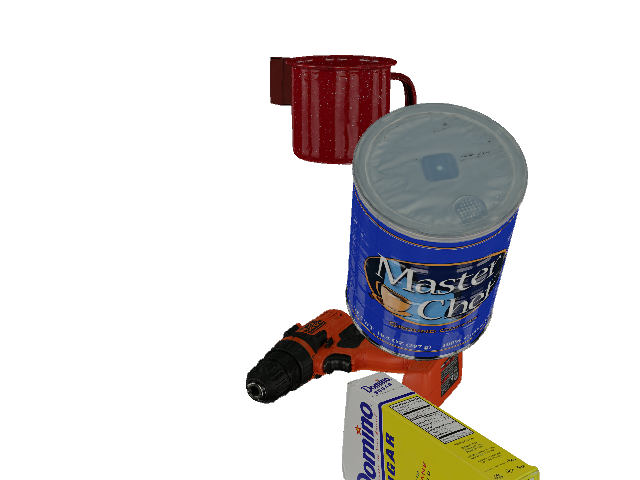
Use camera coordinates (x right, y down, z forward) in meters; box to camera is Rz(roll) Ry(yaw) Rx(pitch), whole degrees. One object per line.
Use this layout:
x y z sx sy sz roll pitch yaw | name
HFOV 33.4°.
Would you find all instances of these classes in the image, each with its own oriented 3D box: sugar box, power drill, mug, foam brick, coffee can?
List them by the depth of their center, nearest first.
0.069 -0.003 0.678 0.103 0.103 0.140 0 -36 -1 | coffee can
0.085 0.179 0.817 0.048 0.093 0.176 -13 25 -37 | sugar box
0.028 -0.112 0.899 0.117 0.081 0.093 -7 17 -26 | mug
0.038 0.128 1.093 0.188 0.057 0.184 9 23 28 | power drill
-0.012 -0.172 1.162 0.078 0.051 0.053 0 11 -17 | foam brick
